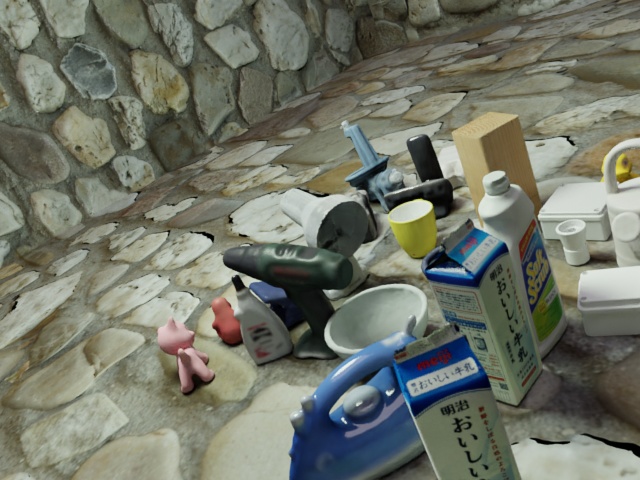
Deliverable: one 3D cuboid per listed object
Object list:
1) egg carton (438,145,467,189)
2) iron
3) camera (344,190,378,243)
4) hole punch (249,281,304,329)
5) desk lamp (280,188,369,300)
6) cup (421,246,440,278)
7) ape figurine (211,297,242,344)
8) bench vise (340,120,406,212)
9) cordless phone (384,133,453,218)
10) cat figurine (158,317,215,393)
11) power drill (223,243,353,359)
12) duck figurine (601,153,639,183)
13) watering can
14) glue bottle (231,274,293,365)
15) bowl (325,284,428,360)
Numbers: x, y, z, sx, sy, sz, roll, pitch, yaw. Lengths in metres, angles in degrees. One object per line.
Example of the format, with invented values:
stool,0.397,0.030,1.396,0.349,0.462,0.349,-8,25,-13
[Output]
egg carton,0.332,-0.178,1.357,0.107,0.069,0.150,-12,26,26
iron,0.047,0.207,0.711,0.259,0.142,0.118,-31,24,-15
camera,0.053,-0.052,1.312,0.136,0.101,0.143,-20,24,10
hole punch,-0.072,0.107,1.102,0.101,0.091,0.108,-31,24,-16
desk lamp,0.010,0.004,1.089,0.118,0.214,0.202,-34,25,-23
cup,0.218,0.058,0.925,0.091,0.095,0.118,-17,24,15
ape figurine,-0.178,0.150,1.111,0.077,0.092,0.076,-18,24,13
bench vise,0.133,-0.187,1.374,0.206,0.220,0.122,5,36,48
cordless phone,0.201,-0.136,1.243,0.147,0.185,0.094,-16,25,18
cat figurine,-0.255,0.198,1.048,0.067,0.118,0.127,-30,24,-13
power drill,-0.037,0.094,0.947,0.228,0.209,0.076,-8,28,33
duck figurine,0.529,-0.118,1.019,0.077,0.086,0.104,-13,25,24
watering can,0.456,-0.048,0.800,0.100,0.194,0.173,-12,26,25
glue bottle,-0.112,0.132,0.982,0.078,0.173,0.037,-23,23,3
bowl,0.096,0.144,0.885,0.167,0.075,0.167,-20,23,9
